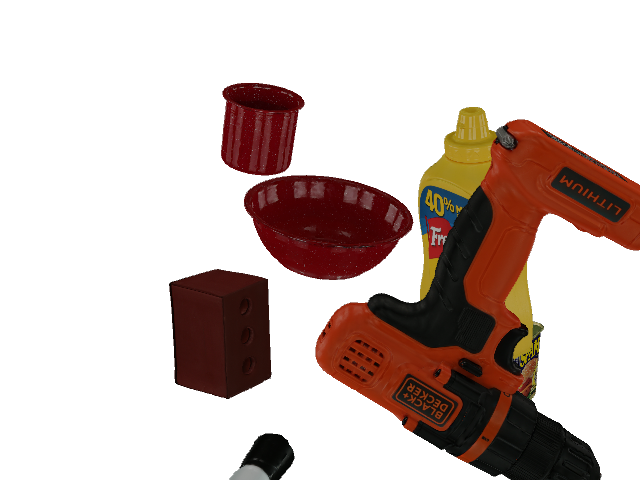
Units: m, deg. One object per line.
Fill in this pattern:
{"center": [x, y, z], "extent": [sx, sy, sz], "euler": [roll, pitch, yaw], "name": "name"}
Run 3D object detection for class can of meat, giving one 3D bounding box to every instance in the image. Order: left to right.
{"center": [0.210, 0.141, 1.196], "extent": [0.058, 0.084, 0.101], "euler": [9, 15, 27], "name": "can of meat"}

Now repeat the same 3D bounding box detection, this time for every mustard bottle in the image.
{"center": [0.115, -0.007, 0.804], "extent": [0.058, 0.192, 0.096], "euler": [-21, 30, -32], "name": "mustard bottle"}

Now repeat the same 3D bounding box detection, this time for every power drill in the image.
{"center": [0.116, 0.042, 0.601], "extent": [0.184, 0.188, 0.057], "euler": [30, 13, -6], "name": "power drill"}

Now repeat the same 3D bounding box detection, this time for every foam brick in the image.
{"center": [-0.071, 0.065, 0.768], "extent": [0.051, 0.078, 0.052], "euler": [8, 17, 36], "name": "foam brick"}

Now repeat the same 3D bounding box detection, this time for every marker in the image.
{"center": [-0.039, 0.111, 0.414], "extent": [0.020, 0.020, 0.121], "euler": [0, 22, 22], "name": "marker"}

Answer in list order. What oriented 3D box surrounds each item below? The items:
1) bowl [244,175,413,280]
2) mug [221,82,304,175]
{"center": [0.005, -0.007, 1.018], "extent": [0.162, 0.055, 0.162], "euler": [6, 25, -3], "name": "bowl"}
{"center": [-0.066, -0.130, 1.226], "extent": [0.093, 0.081, 0.117], "euler": [16, 27, 13], "name": "mug"}
